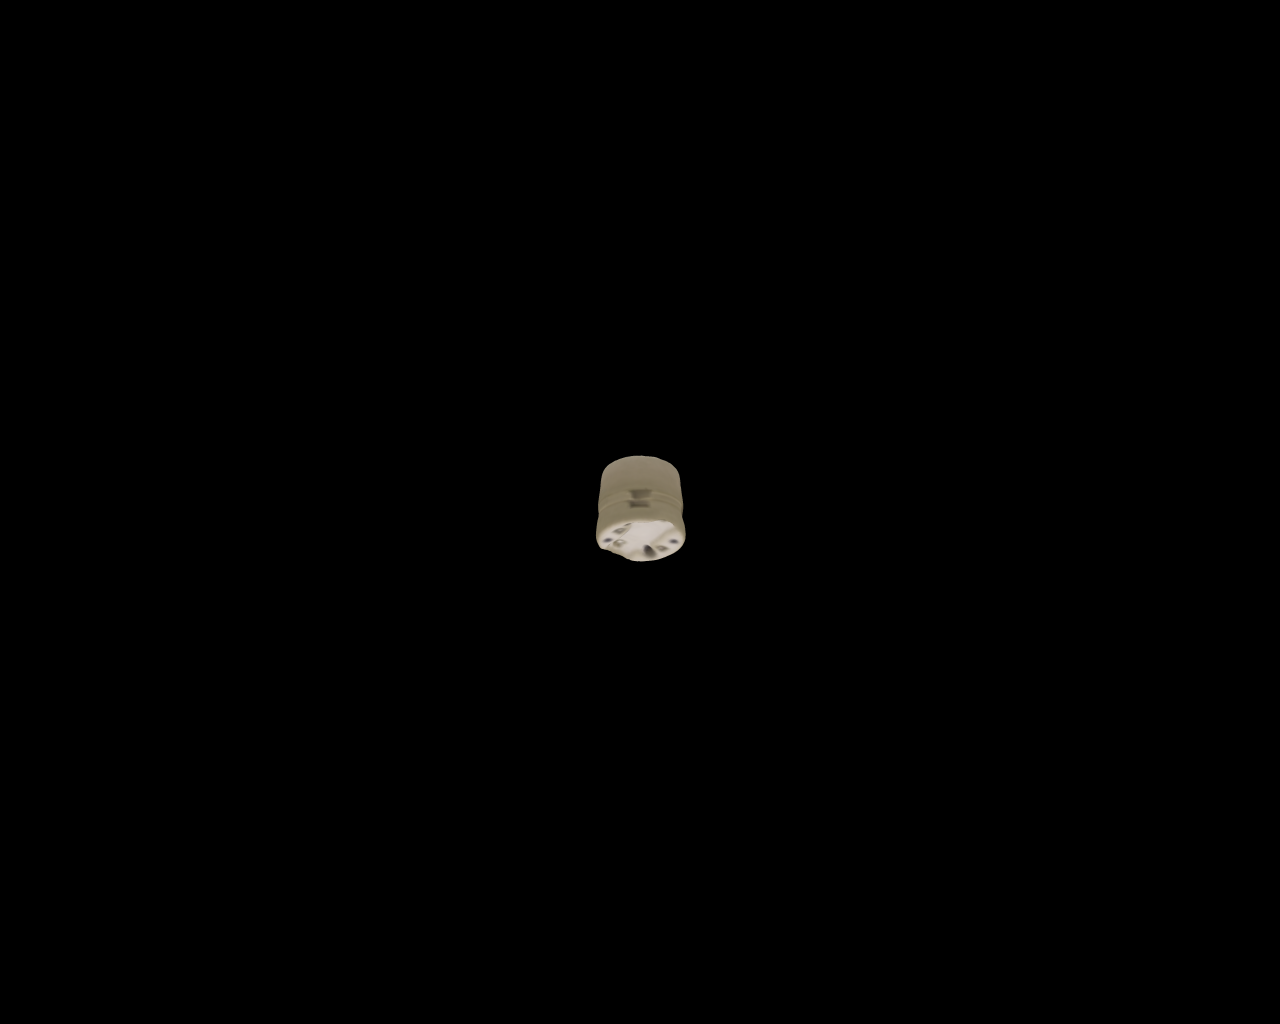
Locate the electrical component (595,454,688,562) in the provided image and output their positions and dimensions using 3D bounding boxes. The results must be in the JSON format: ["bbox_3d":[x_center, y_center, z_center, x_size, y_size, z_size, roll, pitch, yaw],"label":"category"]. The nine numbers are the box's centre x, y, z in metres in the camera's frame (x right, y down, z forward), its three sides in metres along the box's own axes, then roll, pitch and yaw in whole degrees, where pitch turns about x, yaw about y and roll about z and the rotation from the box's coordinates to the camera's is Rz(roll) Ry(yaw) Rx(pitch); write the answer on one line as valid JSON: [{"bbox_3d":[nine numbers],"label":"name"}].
[{"bbox_3d":[0.001,-0.003,0.650,0.055,0.047,0.055,0,-29,0],"label":"electrical component"}]
